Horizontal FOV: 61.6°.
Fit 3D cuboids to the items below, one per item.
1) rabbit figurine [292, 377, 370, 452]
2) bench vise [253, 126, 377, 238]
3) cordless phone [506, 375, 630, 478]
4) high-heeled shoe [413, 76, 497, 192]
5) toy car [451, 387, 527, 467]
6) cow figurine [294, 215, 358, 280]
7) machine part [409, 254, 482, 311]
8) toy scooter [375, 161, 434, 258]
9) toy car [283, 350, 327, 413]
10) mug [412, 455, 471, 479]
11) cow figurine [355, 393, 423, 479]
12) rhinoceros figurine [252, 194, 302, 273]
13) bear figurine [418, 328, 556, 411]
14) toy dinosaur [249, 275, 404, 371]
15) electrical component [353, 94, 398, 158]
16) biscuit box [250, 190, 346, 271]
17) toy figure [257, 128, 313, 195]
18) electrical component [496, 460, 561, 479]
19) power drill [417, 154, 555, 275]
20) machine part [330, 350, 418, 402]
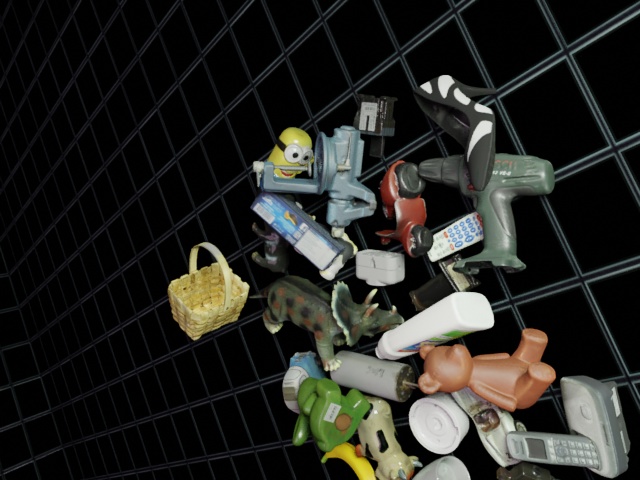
[{"bbox_3d":[0.008,0.358,1.129,0.170,0.121,0.159,18,91,64],"label":"rabbit figurine"},{"bbox_3d":[-0.011,-0.113,1.048,0.129,0.241,0.223,-106,21,-60],"label":"bench vise"},{"bbox_3d":[0.386,0.294,0.865,0.184,0.088,0.146,-13,90,38],"label":"cordless phone"},{"bbox_3d":[0.211,-0.179,0.874,0.145,0.249,0.086,2,143,21],"label":"high-heeled shoe"},{"bbox_3d":[0.301,0.307,0.973,0.073,0.056,0.202,-44,70,38],"label":"toy car"},{"bbox_3d":[-0.004,-0.004,1.151,0.167,0.068,0.098,44,108,6],"label":"cow figurine"},{"bbox_3d":[0.228,0.087,1.007,0.139,0.039,0.084,-43,79,36],"label":"machine part"},{"bbox_3d":[0.149,-0.052,1.022,0.135,0.075,0.184,-25,73,62],"label":"toy scooter"},{"bbox_3d":[-0.034,0.345,1.245,0.109,0.103,0.161,-14,91,41],"label":"toy car"},{"bbox_3d":[0.239,0.486,1.057,0.109,0.081,0.107,55,139,9],"label":"mug"},{"bbox_3d":[0.135,0.425,1.129,0.127,0.085,0.194,-18,86,48],"label":"cow figurine"},{"bbox_3d":[-0.097,-0.015,1.246,0.112,0.073,0.190,25,115,37],"label":"rhinoceros figurine"},{"bbox_3d":[0.271,0.209,0.906,0.196,0.120,0.131,16,125,6],"label":"bear figurine"},{"bbox_3d":[-0.030,0.141,1.154,0.405,0.131,0.191,20,128,31],"label":"toy dinosaur"},{"bbox_3d":[0.104,-0.221,1.046,0.075,0.048,0.119,21,110,38],"label":"electrical component"},{"bbox_3d":[-0.045,-0.025,1.095,0.203,0.063,0.059,42,105,8],"label":"biscuit box"},{"bbox_3d":[-0.085,-0.169,1.200,0.089,0.082,0.180,55,131,17],"label":"toy figure"},{"bbox_3d":[0.360,0.424,0.929,0.102,0.045,0.078,25,136,-4],"label":"electrical component"},{"bbox_3d":[0.266,-0.046,0.896,0.232,0.086,0.207,-2,71,35],"label":"power drill"},{"bbox_3d":[0.108,0.282,1.123,0.243,0.079,0.079,4,101,42],"label":"machine part"}]
